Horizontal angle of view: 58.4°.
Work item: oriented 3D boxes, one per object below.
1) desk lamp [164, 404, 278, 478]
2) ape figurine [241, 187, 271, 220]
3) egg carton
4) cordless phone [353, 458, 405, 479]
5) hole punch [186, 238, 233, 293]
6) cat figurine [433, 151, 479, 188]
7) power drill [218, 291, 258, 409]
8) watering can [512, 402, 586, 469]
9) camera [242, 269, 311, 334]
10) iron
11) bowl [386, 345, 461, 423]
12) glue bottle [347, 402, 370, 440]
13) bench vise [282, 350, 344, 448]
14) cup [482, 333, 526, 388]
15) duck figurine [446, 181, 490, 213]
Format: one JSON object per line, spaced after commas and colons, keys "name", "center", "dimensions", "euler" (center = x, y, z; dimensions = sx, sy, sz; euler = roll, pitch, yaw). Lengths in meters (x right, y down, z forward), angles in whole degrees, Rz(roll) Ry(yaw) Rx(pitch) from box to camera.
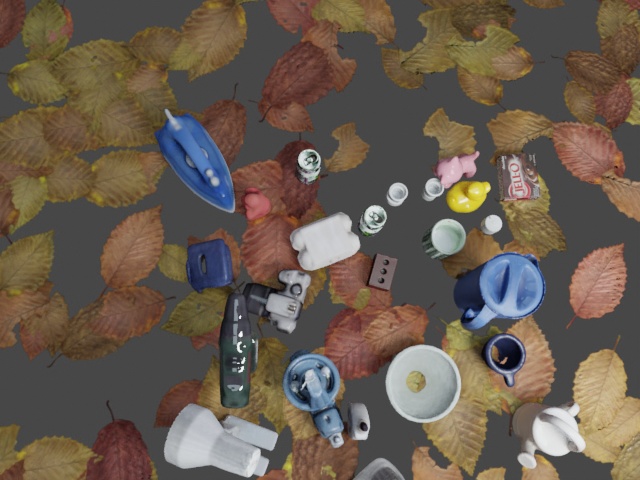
{"name": "desk lamp", "center": [-0.194, 0.414, 1.161], "dimensions": [0.203, 0.213, 0.118], "euler": [19, 79, 0]}
{"name": "ape figurine", "center": [-0.153, -0.086, 1.320], "dimensions": [0.076, 0.092, 0.078], "euler": [17, 79, 0]}
{"name": "egg carton", "center": [0.012, 0.005, 1.326], "dimensions": [0.150, 0.069, 0.107], "euler": [-23, 82, -8]}
{"name": "cordless phone", "center": [0.117, 0.535, 1.174], "dimensions": [0.148, 0.185, 0.094], "euler": [-44, 85, -10]}
{"name": "hole punch", "center": [-0.251, 0.058, 1.287], "dimensions": [0.101, 0.091, 0.109], "euler": [-8, 80, -5]}
{"name": "cat figurine", "center": [0.321, -0.173, 1.356], "dimensions": [0.128, 0.117, 0.067], "euler": [-29, 82, -8]}
{"name": "power drill", "center": [-0.173, 0.230, 1.200], "dimensions": [0.075, 0.208, 0.230], "euler": [0, 79, -3]}
{"name": "watering can", "center": [0.490, 0.412, 1.218], "dimensions": [0.101, 0.194, 0.173], "euler": [27, 79, 2]}
{"name": "camera", "center": [-0.102, 0.126, 1.279], "dimensions": [0.137, 0.101, 0.143], "euler": [17, 79, 0]}
{"name": "iron", "center": [-0.275, -0.182, 1.305], "dimensions": [0.119, 0.141, 0.258], "euler": [-36, 83, -9]}
{"name": "bowl", "center": [0.223, 0.318, 1.278], "dimensions": [0.167, 0.074, 0.167], "euler": [1, 79, -4]}
{"name": "glue bottle", "center": [0.084, 0.387, 1.206], "dimensions": [0.037, 0.173, 0.078], "euler": [1, 79, -3]}
{"name": "bench vise", "center": [0.007, 0.323, 1.189], "dimensions": [0.121, 0.219, 0.207], "euler": [-41, 84, -10]}
{"name": "cup", "center": [0.406, 0.270, 1.289], "dimensions": [0.091, 0.095, 0.118], "euler": [-9, 80, -5]}
{"name": "duck figurine", "center": [0.356, -0.110, 1.363], "dimensions": [0.104, 0.086, 0.077], "euler": [-19, 81, -7]}
